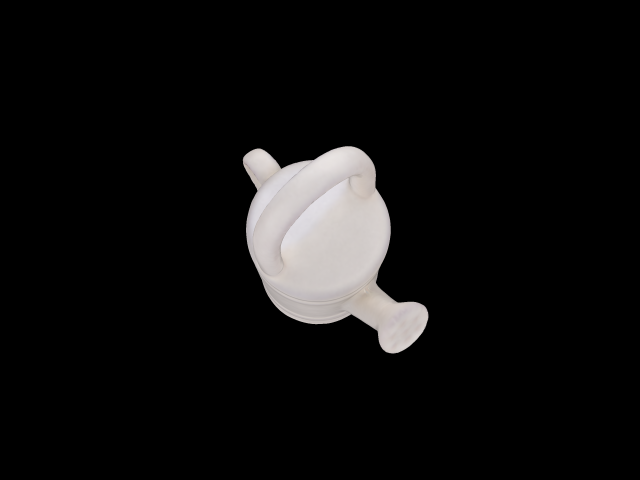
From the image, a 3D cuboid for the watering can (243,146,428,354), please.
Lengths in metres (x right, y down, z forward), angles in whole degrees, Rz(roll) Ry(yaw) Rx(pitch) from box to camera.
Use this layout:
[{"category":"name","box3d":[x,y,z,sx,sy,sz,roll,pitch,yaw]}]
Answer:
[{"category":"watering can","box3d":[0.005,0.000,0.400,0.172,0.194,0.101,28,76,8]}]
